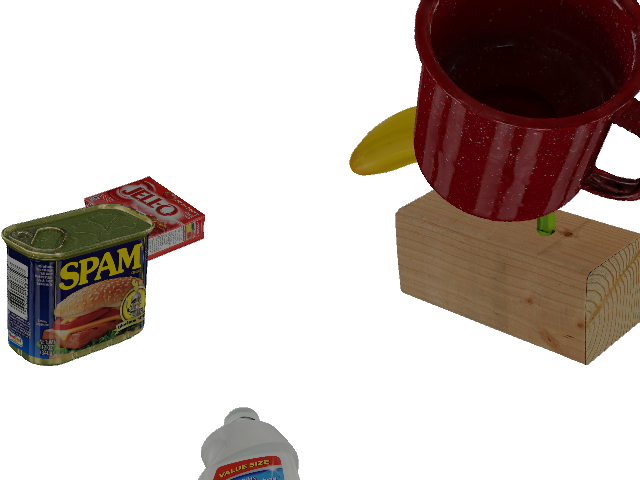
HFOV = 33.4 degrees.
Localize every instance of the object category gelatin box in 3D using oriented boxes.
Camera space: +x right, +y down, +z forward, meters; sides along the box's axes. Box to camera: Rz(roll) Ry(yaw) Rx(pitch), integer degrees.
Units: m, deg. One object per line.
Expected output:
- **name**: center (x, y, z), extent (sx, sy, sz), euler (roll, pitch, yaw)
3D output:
- **gelatin box**: center (-0.160, -0.021, 0.972), extent (0.073, 0.030, 0.089), euler (-23, 43, -37)

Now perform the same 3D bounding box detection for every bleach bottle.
- **bleach bottle**: center (-0.060, 0.210, 0.780), extent (0.102, 0.068, 0.251), euler (-5, 29, -5)

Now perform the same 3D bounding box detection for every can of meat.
- **can of meat**: center (-0.165, 0.029, 0.731), extent (0.058, 0.084, 0.101), euler (23, 27, 35)

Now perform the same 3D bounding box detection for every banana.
- **banana**: center (0.087, -0.060, 0.701), extent (0.037, 0.069, 0.198), euler (26, -1, -37)

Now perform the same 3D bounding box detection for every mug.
- **mug**: center (0.093, -0.055, 0.446), extent (0.117, 0.093, 0.081), euler (30, -26, 16)

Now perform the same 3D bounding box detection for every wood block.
- **wood block**: center (0.175, 0.022, 0.960), extent (0.090, 0.090, 0.206), euler (-29, 34, -36)
